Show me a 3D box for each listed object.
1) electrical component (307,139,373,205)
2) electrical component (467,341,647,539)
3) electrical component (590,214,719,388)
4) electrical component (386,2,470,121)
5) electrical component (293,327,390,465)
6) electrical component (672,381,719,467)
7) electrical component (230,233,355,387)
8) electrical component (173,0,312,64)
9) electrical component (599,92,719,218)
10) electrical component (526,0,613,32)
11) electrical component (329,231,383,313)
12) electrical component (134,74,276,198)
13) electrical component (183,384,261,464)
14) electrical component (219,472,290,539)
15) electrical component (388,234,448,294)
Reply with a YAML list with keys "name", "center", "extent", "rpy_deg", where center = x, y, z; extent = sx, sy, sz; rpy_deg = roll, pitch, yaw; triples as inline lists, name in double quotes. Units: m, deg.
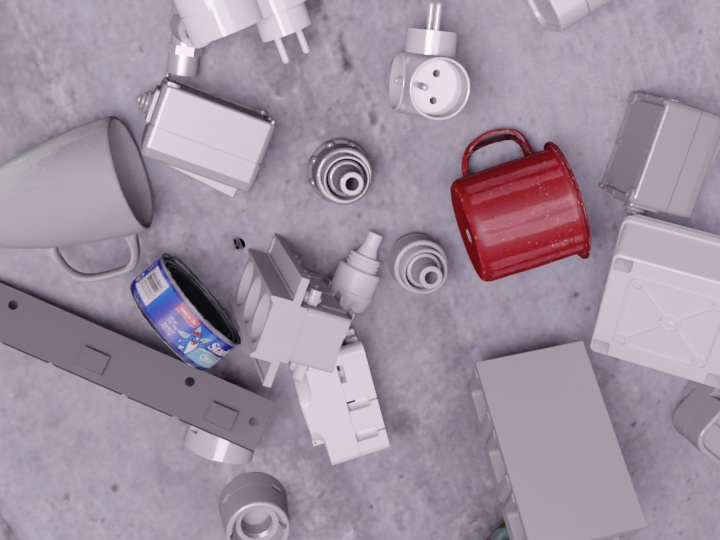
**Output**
- name: "electrical component"
  center: [-0.011, -0.068, 0.785]
  extent: [0.048, 0.062, 0.048]
  rpy_deg: [-3, 105, -10]
- name: "electrical component"
  center: [0.147, 0.142, 0.829]
  extent: [0.089, 0.061, 0.150]
  rpy_deg: [-11, 64, -8]
- name: "electrical component"
  center: [0.242, 0.024, 0.823]
  extent: [0.109, 0.056, 0.108]
  rpy_deg: [16, 135, 14]
- name: "electrical component"
  center: [0.049, -0.151, 0.767]
  extent: [0.044, 0.077, 0.079]
  rpy_deg: [3, 104, -12]
- name: "electrical component"
  center: [-0.018, 0.099, 0.836]
  extent: [0.056, 0.050, 0.089]
  rpy_deg: [-17, 108, -7]
- name: "electrical component"
  center: [0.313, 0.112, 0.900]
  extent: [0.054, 0.059, 0.095]
  rpy_deg: [39, 95, -18]
- name: "electrical component"
  center: [-0.051, 0.029, 0.773]
  extent: [0.063, 0.121, 0.078]
  rpy_deg: [17, 101, -18]
- name: "electrical component"
  center: [-0.056, -0.178, 0.730]
  extent: [0.138, 0.052, 0.073]
  rpy_deg: [-33, 112, -31]
- name: "electrical component"
  center: [0.233, -0.082, 0.830]
  extent: [0.061, 0.061, 0.096]
  rpy_deg: [14, 102, -14]
- name: "electrical component"
  center: [0.143, -0.229, 0.776]
  extent: [0.059, 0.053, 0.095]
  rpy_deg: [-32, 109, -1]
- name: "electrical component"
  center: [0.000, 0.000, 0.821]
  extent: [0.035, 0.035, 0.061]
  rpy_deg: [22, 97, -16]
- name: "electrical component"
  center: [-0.116, -0.095, 0.758]
  extent: [0.096, 0.061, 0.061]
  rpy_deg: [19, 101, -15]
- name: "electrical component"
  center: [-0.103, 0.116, 0.823]
  extent: [0.055, 0.055, 0.047]
  rpy_deg: [15, 98, -15]
- name: "electrical component"
  center: [-0.083, 0.196, 0.852]
  extent: [0.055, 0.047, 0.055]
  rpy_deg: [-3, 106, -10]
- name: "electrical component"
  center: [0.046, -0.002, 0.815]
  extent: [0.043, 0.062, 0.043]
  rpy_deg: [-3, 105, -10]
